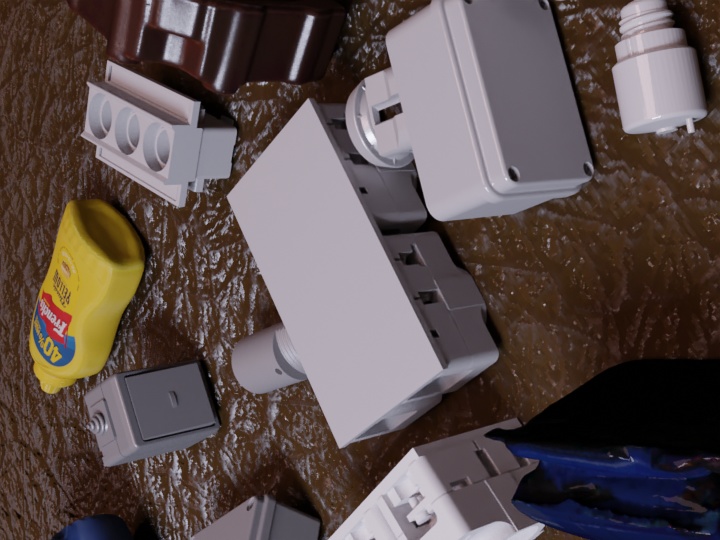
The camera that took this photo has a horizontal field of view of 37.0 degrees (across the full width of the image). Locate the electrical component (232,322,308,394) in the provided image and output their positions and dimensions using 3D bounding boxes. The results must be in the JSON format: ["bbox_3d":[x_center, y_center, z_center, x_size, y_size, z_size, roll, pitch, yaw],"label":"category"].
[{"bbox_3d":[-0.049,0.057,0.744,0.081,0.043,0.043,-23,78,46],"label":"electrical component"}]

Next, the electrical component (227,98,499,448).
[{"bbox_3d":[0.000,0.000,0.672,0.105,0.060,0.186,-43,64,41],"label":"electrical component"}]

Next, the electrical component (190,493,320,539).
[{"bbox_3d":[-0.085,0.230,0.761,0.109,0.056,0.108,-40,30,42],"label":"electrical component"}]

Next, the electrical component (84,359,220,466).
[{"bbox_3d":[-0.165,0.110,0.837,0.061,0.096,0.061,-33,72,43],"label":"electrical component"}]

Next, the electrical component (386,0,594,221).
[{"bbox_3d":[0.070,-0.088,0.573,0.057,0.078,0.113,-22,79,49],"label":"electrical component"}]

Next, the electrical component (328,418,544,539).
[{"bbox_3d":[0.039,0.161,0.630,0.061,0.089,0.150,57,131,25],"label":"electrical component"}]

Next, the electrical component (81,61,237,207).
[{"bbox_3d":[-0.153,-0.106,0.820,0.121,0.063,0.078,29,115,41],"label":"electrical component"}]

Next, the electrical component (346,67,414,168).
[{"bbox_3d":[0.029,-0.093,0.632,0.057,0.058,0.078,-14,85,44],"label":"electrical component"}]

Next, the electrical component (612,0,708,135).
[{"bbox_3d":[0.142,-0.101,0.521,0.040,0.040,0.078,-13,85,47],"label":"electrical component"}]
